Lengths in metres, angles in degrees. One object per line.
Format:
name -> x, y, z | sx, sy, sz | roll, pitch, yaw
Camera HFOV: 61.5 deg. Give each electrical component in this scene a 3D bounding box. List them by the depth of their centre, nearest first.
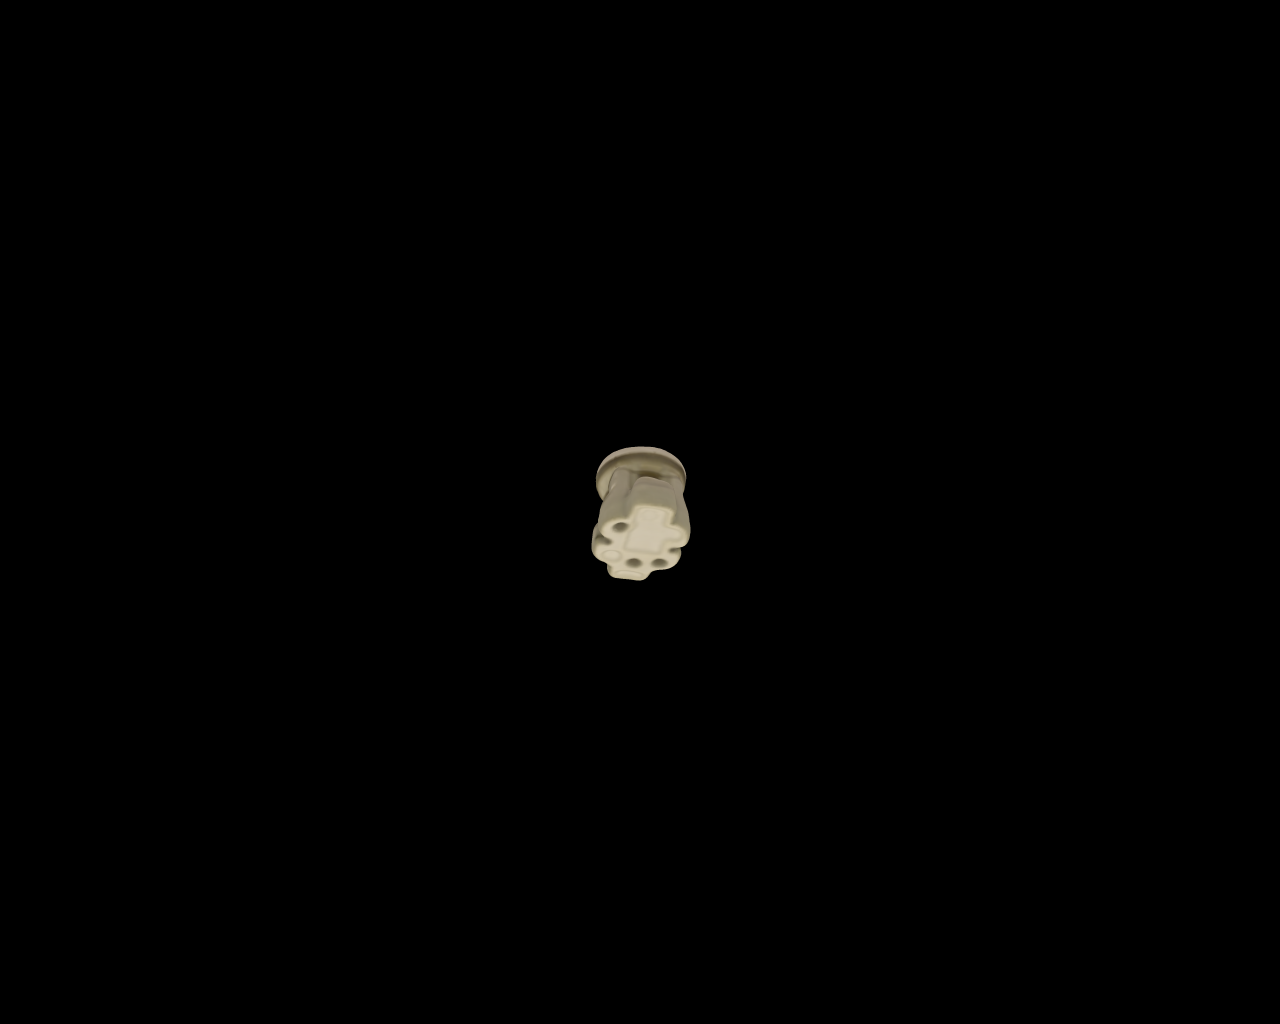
electrical component -> 0.001, -0.003, 0.650 | 0.058, 0.057, 0.078 | 8, -39, -10
